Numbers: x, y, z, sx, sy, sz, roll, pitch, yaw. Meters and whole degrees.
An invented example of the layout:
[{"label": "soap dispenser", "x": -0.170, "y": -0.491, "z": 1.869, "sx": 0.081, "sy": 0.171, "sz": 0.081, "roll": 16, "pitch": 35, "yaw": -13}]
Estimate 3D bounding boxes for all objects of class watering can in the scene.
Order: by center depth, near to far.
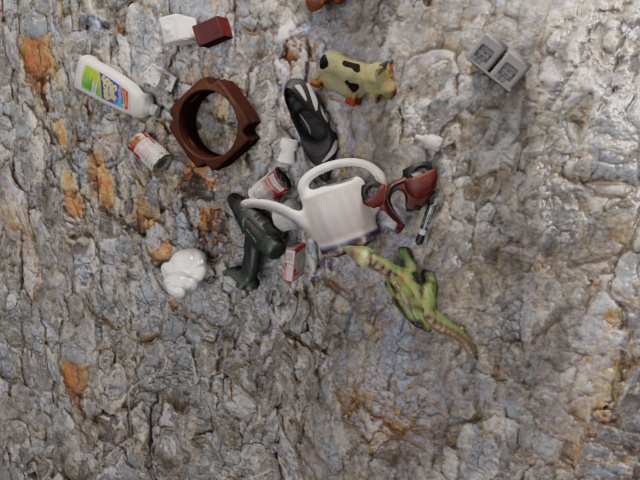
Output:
[{"label": "watering can", "x": 0.004, "y": -0.062, "z": 1.234, "sx": 0.348, "sy": 0.104, "sz": 0.223, "roll": -19, "pitch": 95, "yaw": 0}]

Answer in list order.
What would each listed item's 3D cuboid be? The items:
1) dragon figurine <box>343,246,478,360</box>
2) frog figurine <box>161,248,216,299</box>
[{"label": "dragon figurine", "x": 0.215, "y": 0.149, "z": 1.161, "sx": 0.412, "sy": 0.244, "sz": 0.121, "roll": 45, "pitch": 109, "yaw": 7}, {"label": "frog figurine", "x": -0.375, "y": 0.090, "z": 1.401, "sx": 0.137, "sy": 0.161, "sz": 0.121, "roll": 10, "pitch": 105, "yaw": 18}]
